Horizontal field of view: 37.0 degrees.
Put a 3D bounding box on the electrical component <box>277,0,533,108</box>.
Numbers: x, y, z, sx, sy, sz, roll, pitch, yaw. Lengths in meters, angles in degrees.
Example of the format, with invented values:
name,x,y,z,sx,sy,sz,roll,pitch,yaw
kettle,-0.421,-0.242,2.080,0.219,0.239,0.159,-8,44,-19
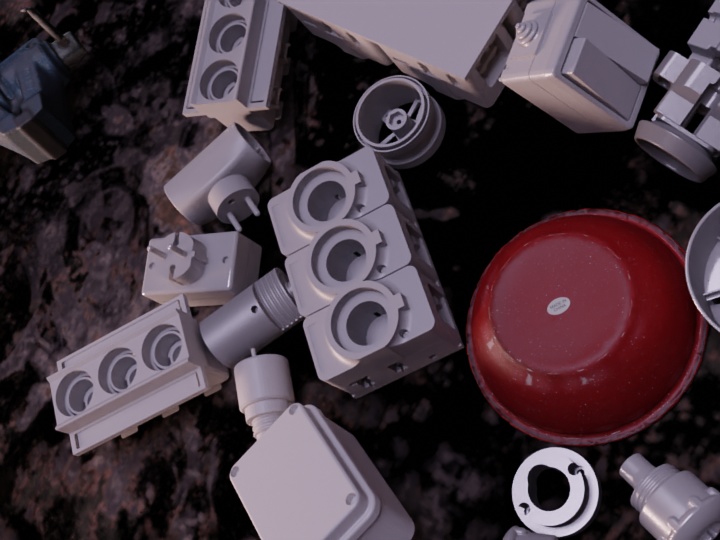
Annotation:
name,x,y,z,sx,sy,sz,roll,pitch,yaw
electrical component,0.044,-0.205,0.811,0.186,0.060,0.105,30,87,32

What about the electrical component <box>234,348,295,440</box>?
name,x,y,z,sx,sy,sz,roll,pitch,yaw
electrical component,-0.066,0.096,0.769,0.040,0.040,0.078,-21,64,20

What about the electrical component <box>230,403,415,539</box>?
name,x,y,z,sx,sy,sz,roll,pitch,yaw
electrical component,-0.028,0.150,0.700,0.078,0.057,0.113,-47,39,5

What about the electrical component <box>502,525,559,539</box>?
name,x,y,z,sx,sy,sz,roll,pitch,yaw
electrical component,0.115,0.180,0.643,0.062,0.048,0.048,2,73,20

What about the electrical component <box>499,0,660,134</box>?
name,x,y,z,sx,sy,sz,roll,pitch,yaw
electrical component,0.143,-0.137,0.705,0.061,0.096,0.061,8,74,58

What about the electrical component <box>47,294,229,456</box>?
name,x,y,z,sx,sy,sz,roll,pitch,yaw
electrical component,-0.166,0.082,0.813,0.121,0.063,0.078,-27,61,16

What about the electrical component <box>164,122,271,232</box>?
name,x,y,z,sx,sy,sz,roll,pitch,yaw
electrical component,-0.104,-0.063,0.845,0.077,0.044,0.079,-41,59,9

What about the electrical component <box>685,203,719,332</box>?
name,x,y,z,sx,sy,sz,roll,pitch,yaw
electrical component,0.246,0.005,0.626,0.099,0.064,0.099,-10,68,24

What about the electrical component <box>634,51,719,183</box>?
name,x,y,z,sx,sy,sz,roll,pitch,yaw
electrical component,0.212,-0.093,0.682,0.078,0.058,0.057,36,95,12

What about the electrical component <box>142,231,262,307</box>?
name,x,y,z,sx,sy,sz,roll,pitch,yaw
electrical component,-0.131,-0.005,0.819,0.083,0.076,0.047,-4,70,26

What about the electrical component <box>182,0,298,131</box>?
name,x,y,z,sx,sy,sz,roll,pitch,yaw
electrical component,-0.092,-0.177,0.870,0.079,0.063,0.121,-1,72,27

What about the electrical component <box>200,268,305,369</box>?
name,x,y,z,sx,sy,sz,roll,pitch,yaw
electrical component,-0.074,0.033,0.795,0.081,0.043,0.043,-35,59,12

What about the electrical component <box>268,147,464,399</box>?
name,x,y,z,sx,sy,sz,roll,pitch,yaw
electrical component,0.000,0.000,0.757,0.089,0.062,0.150,-27,62,16

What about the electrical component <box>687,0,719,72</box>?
name,x,y,z,sx,sy,sz,roll,pitch,yaw
electrical component,0.251,-0.147,0.691,0.055,0.048,0.066,33,89,40

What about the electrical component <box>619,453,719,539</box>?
name,x,y,z,sx,sy,sz,roll,pitch,yaw
electrical component,0.179,0.133,0.627,0.048,0.048,0.062,-48,51,4
